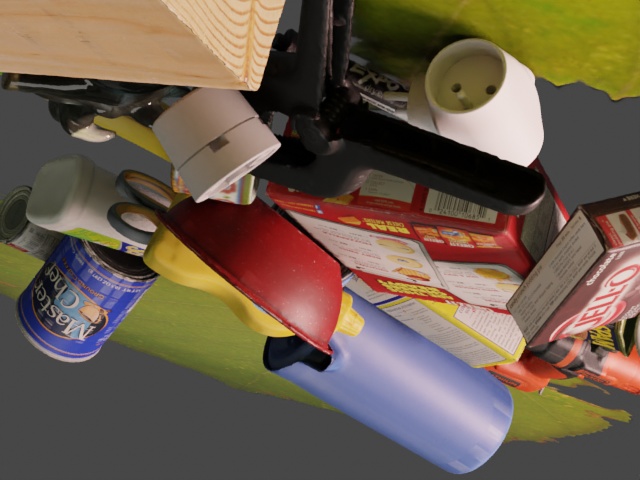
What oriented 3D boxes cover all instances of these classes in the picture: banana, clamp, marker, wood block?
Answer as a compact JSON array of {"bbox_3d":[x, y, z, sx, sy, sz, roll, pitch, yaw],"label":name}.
[{"bbox_3d":[-0.133,-0.089,0.762,0.197,0.037,0.070,27,180,-32],"label":"banana"},{"bbox_3d":[0.002,-0.075,0.560,0.210,0.036,0.164,-1,130,54],"label":"clamp"},{"bbox_3d":[0.026,-0.090,0.613,0.121,0.020,0.020,22,164,-24],"label":"marker"},{"bbox_3d":[-0.123,-0.131,0.476,0.206,0.091,0.090,8,165,27],"label":"wood block"}]

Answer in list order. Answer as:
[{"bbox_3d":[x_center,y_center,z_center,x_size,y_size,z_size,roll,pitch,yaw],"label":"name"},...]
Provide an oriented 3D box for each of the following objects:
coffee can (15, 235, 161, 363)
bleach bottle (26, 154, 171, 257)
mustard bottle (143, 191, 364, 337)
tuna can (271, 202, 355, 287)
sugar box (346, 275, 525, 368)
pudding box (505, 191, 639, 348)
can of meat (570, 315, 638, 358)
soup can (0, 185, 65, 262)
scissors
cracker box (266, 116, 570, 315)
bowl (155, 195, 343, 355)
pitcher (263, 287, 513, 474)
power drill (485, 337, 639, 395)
[{"bbox_3d":[-0.238,0.045,1.107,0.102,0.103,0.140,24,125,-29],"label":"coffee can"},{"bbox_3d":[-0.150,-0.006,1.033,0.250,0.068,0.103,23,166,-35],"label":"bleach bottle"},{"bbox_3d":[-0.045,0.026,0.895,0.191,0.096,0.058,32,154,-12],"label":"mustard bottle"},{"bbox_3d":[-0.006,0.001,0.853,0.086,0.086,0.034,16,165,-2],"label":"tuna can"},{"bbox_3d":[0.091,0.048,0.940,0.176,0.048,0.093,35,161,-9],"label":"sugar box"},{"bbox_3d":[0.178,0.016,0.658,0.089,0.039,0.114,-13,148,-26],"label":"pudding box"},{"bbox_3d":[0.209,0.046,0.846,0.084,0.057,0.102,16,166,24],"label":"can of meat"},{"bbox_3d":[-0.292,-0.009,1.159,0.069,0.068,0.102,3,160,42],"label":"soup can"},{"bbox_3d":[-0.101,0.005,0.929,0.202,0.096,0.016,34,122,4],"label":"scissors"},{"bbox_3d":[0.083,-0.012,0.741,0.164,0.072,0.213,10,165,27],"label":"cracker box"},{"bbox_3d":[-0.038,0.010,0.756,0.162,0.055,0.162,39,179,0],"label":"bowl"},{"bbox_3d":[0.073,0.127,1.076,0.242,0.149,0.145,36,151,-19],"label":"pitcher"},{"bbox_3d":[0.218,0.110,1.078,0.184,0.057,0.188,24,165,-17],"label":"power drill"}]
